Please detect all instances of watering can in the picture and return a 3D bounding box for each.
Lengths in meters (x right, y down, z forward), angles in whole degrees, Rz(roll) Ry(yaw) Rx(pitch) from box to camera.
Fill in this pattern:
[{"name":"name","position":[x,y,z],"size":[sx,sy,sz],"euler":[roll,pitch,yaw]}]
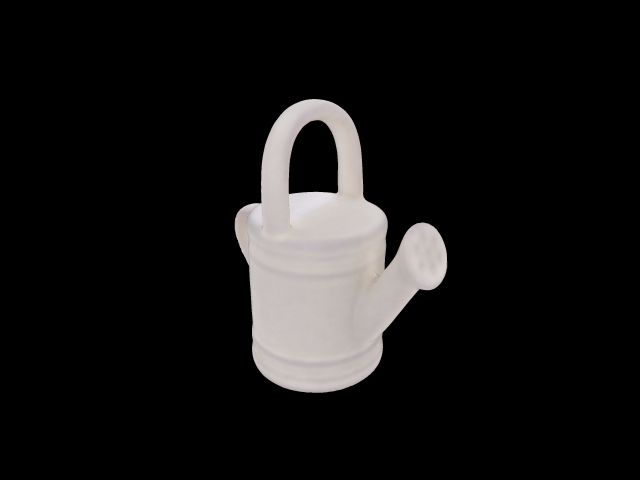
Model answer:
[{"name":"watering can","position":[0.005,0.001,0.402],"size":[0.172,0.194,0.101],"euler":[8,26,17]}]
